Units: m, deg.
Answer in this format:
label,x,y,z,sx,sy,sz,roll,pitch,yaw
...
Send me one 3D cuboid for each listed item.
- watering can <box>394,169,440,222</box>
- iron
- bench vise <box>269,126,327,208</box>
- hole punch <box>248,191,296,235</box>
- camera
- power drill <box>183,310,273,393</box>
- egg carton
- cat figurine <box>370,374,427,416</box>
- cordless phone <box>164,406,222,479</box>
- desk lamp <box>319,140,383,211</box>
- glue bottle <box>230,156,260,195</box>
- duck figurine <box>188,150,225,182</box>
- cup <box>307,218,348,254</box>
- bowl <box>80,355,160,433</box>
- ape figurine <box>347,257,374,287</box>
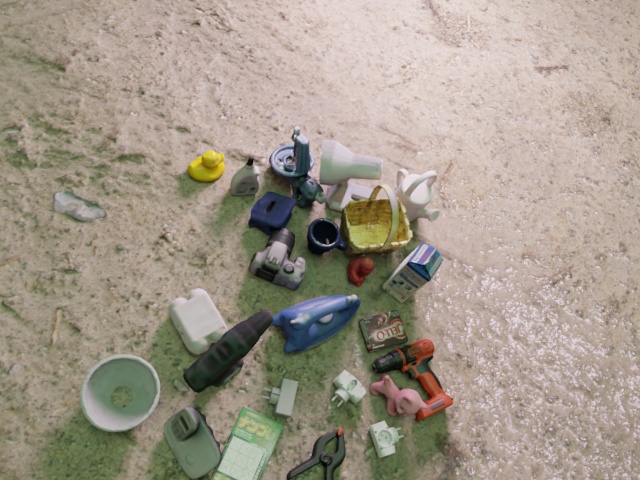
label,x,y,z,sx,sy,sz,roll,pitch,yaw
watering can,0.278,-0.131,1.631,0.173,0.194,0.101,40,62,4
iron,0.013,0.183,1.442,0.259,0.141,0.118,-22,74,-24
bench vise,-0.042,-0.204,1.557,0.207,0.219,0.122,36,62,2
hole punch,-0.130,-0.075,1.546,0.101,0.091,0.109,30,62,-1
camera,-0.096,0.040,1.498,0.143,0.100,0.137,23,62,-5
power drill,-0.210,0.260,1.304,0.075,0.208,0.230,46,63,7
egg carton,-0.295,0.197,1.387,0.107,0.069,0.150,-28,77,-25
cat figurine,0.198,0.386,1.418,0.067,0.117,0.127,-38,81,-27
cordless phone,-0.268,0.427,1.225,0.094,0.185,0.147,-30,77,-25
desk lamp,0.078,-0.173,1.581,0.203,0.213,0.118,14,63,-9
glue bottle,-0.193,-0.174,1.526,0.078,0.173,0.037,-4,67,-17
duck figurine,-0.306,-0.210,1.558,0.105,0.086,0.077,-16,72,-22
cup,0.014,0.006,1.549,0.118,0.095,0.092,30,62,-1
bowl,-0.441,0.344,1.275,0.168,0.074,0.167,6,65,-13
ape figurine,0.115,0.075,1.548,0.078,0.092,0.076,-15,71,-22
